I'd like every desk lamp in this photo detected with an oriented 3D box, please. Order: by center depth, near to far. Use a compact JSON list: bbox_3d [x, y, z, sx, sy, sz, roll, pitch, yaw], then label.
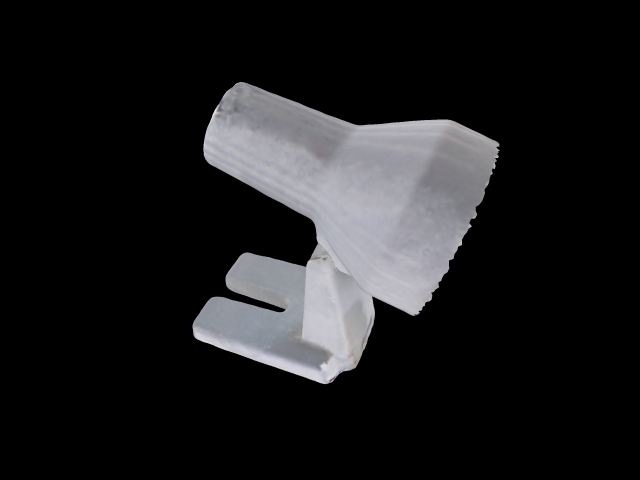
[{"bbox_3d":[0.004,0.001,0.400,0.202,0.214,0.118,14,43,15],"label":"desk lamp"}]
